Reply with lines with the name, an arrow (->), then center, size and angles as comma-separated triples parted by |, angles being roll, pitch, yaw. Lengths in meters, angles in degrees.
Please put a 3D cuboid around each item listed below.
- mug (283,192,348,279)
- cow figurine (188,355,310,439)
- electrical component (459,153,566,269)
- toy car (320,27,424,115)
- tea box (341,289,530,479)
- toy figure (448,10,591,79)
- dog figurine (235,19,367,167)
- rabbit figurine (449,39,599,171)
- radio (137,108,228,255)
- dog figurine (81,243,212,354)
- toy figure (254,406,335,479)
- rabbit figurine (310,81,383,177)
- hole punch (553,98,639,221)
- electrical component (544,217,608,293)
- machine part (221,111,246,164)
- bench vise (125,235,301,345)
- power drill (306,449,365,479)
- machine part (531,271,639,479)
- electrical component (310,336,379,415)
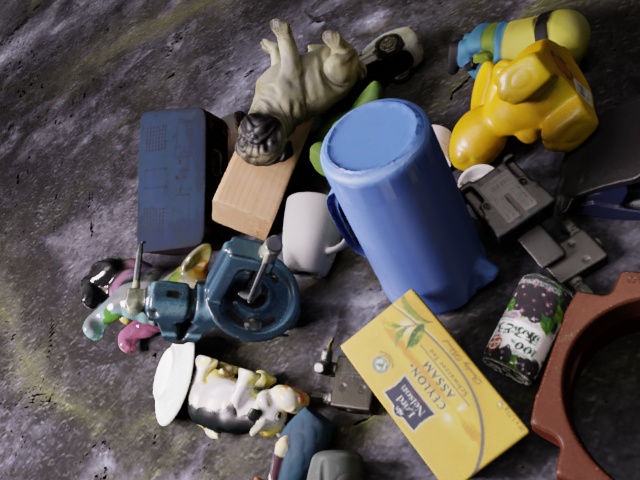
mug -> -0.002, -0.002, 0.731 | 0.110, 0.080, 0.107 | 0, 73, 33
cow figurine -> -0.094, 0.205, 0.662 | 0.168, 0.068, 0.098 | 6, 71, 37
electrical component -> 0.215, -0.026, 0.584 | 0.075, 0.047, 0.119 | -32, 63, 8
toy car -> 0.065, -0.262, 0.848 | 0.202, 0.073, 0.056 | -23, 56, 17
tea box -> 0.112, 0.145, 0.539 | 0.098, 0.068, 0.170 | -41, 72, 4
toy figure -> 0.260, -0.255, 0.716 | 0.180, 0.089, 0.082 | 13, 77, 33
dog figurine -> -0.024, -0.186, 0.758 | 0.172, 0.121, 0.190 | 8, 87, -5
rabbit figurine -> 0.224, -0.160, 0.655 | 0.173, 0.122, 0.162 | -45, 24, 40
radio -> -0.219, -0.092, 0.862 | 0.131, 0.073, 0.229 | -3, 85, 22
dog figurine -> -0.240, 0.066, 0.814 | 0.219, 0.108, 0.192 | -31, 48, 6
toy figure -> -0.037, 0.264, 0.596 | 0.064, 0.058, 0.154 | 32, 81, -5
rabbit figurine -> 0.046, -0.148, 0.765 | 0.159, 0.121, 0.170 | -48, 34, 6
hole punch -> 0.332, -0.080, 0.581 | 0.116, 0.092, 0.142 | -13, 53, 60
electrical component -> 0.276, 0.020, 0.582 | 0.063, 0.021, 0.094 | -33, 50, 9
machine part -> -0.196, -0.159, 0.938 | 0.243, 0.079, 0.079 | -19, 54, 21
bench vise -> -0.112, 0.054, 0.638 | 0.240, 0.223, 0.129 | 129, 154, -54
power drill -> 0.053, 0.309, 0.483 | 0.207, 0.086, 0.232 | -31, 48, 45
machine part -> 0.301, 0.141, 0.453 | 0.202, 0.087, 0.201 | 14, 70, 38
electrical component -> 0.038, 0.159, 0.625 | 0.102, 0.045, 0.078 | 4, 63, 32
